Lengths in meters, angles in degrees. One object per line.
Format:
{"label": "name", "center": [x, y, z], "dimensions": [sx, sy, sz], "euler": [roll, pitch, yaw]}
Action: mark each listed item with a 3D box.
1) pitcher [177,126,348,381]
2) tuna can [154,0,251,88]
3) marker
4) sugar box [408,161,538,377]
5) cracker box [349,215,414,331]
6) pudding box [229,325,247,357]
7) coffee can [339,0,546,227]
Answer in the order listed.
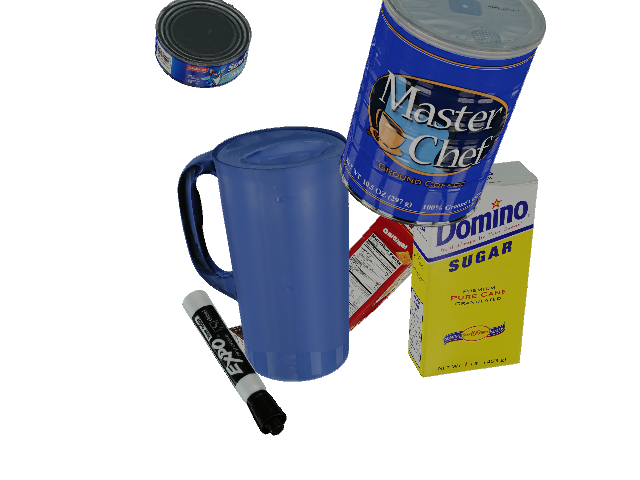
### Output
{"label": "pitcher", "center": [-0.042, 0.014, 1.073], "dimensions": [0.144, 0.243, 0.149], "euler": [-21, 28, -35]}
{"label": "tuna can", "center": [-0.107, -0.179, 0.965], "dimensions": [0.086, 0.086, 0.034], "euler": [0, -35, -12]}
{"label": "marker", "center": [-0.057, 0.080, 0.700], "dimensions": [0.020, 0.020, 0.121], "euler": [0, 40, -41]}
{"label": "sugar box", "center": [0.125, 0.026, 0.888], "dimensions": [0.093, 0.176, 0.048], "euler": [-7, 31, -12]}
{"label": "cracker box", "center": [0.088, 0.007, 1.271], "dimensions": [0.214, 0.072, 0.163], "euler": [-49, -8, 34]}
{"label": "pudding box", "center": [-0.054, 0.137, 1.431], "dimensions": [0.113, 0.039, 0.090], "euler": [-14, 24, -30]}
{"label": "coffee can", "center": [0.076, -0.094, 0.700], "dimensions": [0.102, 0.140, 0.103], "euler": [8, 41, -7]}
